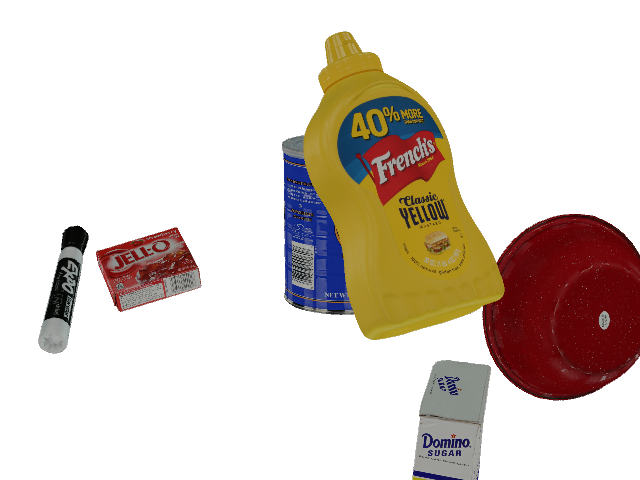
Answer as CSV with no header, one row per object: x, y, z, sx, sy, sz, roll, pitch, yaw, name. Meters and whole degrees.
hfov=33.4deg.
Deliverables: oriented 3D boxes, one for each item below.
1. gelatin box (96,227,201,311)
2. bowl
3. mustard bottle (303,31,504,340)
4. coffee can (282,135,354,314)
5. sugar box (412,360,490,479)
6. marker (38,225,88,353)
-0.174,0.028,1.076,0.089,0.030,0.073,-17,41,-16,gelatin box
0.219,0.061,0.884,0.162,0.162,0.055,0,7,-18,bowl
0.041,-0.040,0.663,0.096,0.191,0.058,-13,-12,-29,mustard bottle
0.018,-0.017,0.938,0.103,0.140,0.103,0,15,0,coffee can
0.082,0.178,0.720,0.048,0.176,0.093,5,17,11,sugar box
-0.177,0.030,0.742,0.020,0.020,0.121,0,38,-3,marker
